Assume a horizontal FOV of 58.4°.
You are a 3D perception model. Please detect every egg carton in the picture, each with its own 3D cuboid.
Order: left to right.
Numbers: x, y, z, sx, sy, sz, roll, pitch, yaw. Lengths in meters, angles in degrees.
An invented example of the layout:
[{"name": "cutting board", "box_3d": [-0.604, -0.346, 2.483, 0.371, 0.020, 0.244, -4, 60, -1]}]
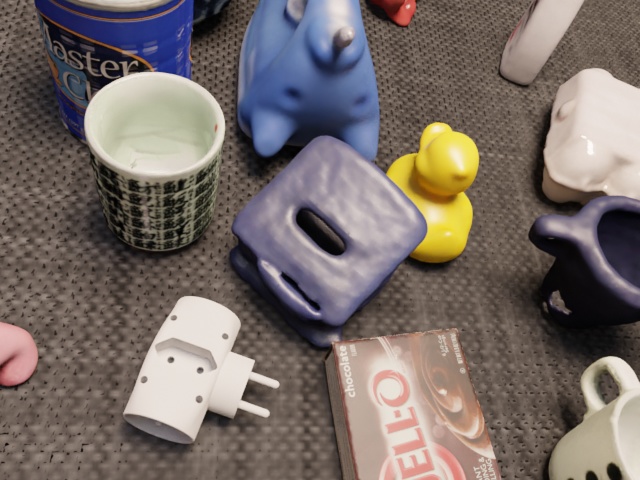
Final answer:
[{"name": "egg carton", "box_3d": [0.260, -0.089, 0.525, 0.107, 0.069, 0.150, 23, 57, -1]}]

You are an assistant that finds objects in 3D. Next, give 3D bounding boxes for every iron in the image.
[{"name": "iron", "box_3d": [-0.004, -0.191, 0.472, 0.119, 0.141, 0.258, 2, 59, -13]}]

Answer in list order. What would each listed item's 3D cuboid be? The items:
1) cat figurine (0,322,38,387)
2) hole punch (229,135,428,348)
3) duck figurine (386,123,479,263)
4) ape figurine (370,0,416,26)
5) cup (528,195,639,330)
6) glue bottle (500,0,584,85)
[{"name": "cat figurine", "box_3d": [-0.204, 0.074, 0.274, 0.067, 0.117, 0.128, 21, 57, -2]}, {"name": "hole punch", "box_3d": [0.004, 0.001, 0.389, 0.108, 0.091, 0.101, 42, 59, 12]}, {"name": "duck figurine", "box_3d": [0.092, -0.041, 0.441, 0.077, 0.086, 0.104, 3, 59, -13]}, {"name": "ape figurine", "box_3d": [0.088, -0.280, 0.580, 0.078, 0.092, 0.076, -28, 70, -27]}, {"name": "cup", "box_3d": [0.196, 0.024, 0.424, 0.118, 0.095, 0.092, 17, 57, -5]}, {"name": "glue bottle", "box_3d": [0.228, -0.234, 0.541, 0.037, 0.173, 0.078, 21, 57, -1]}]
